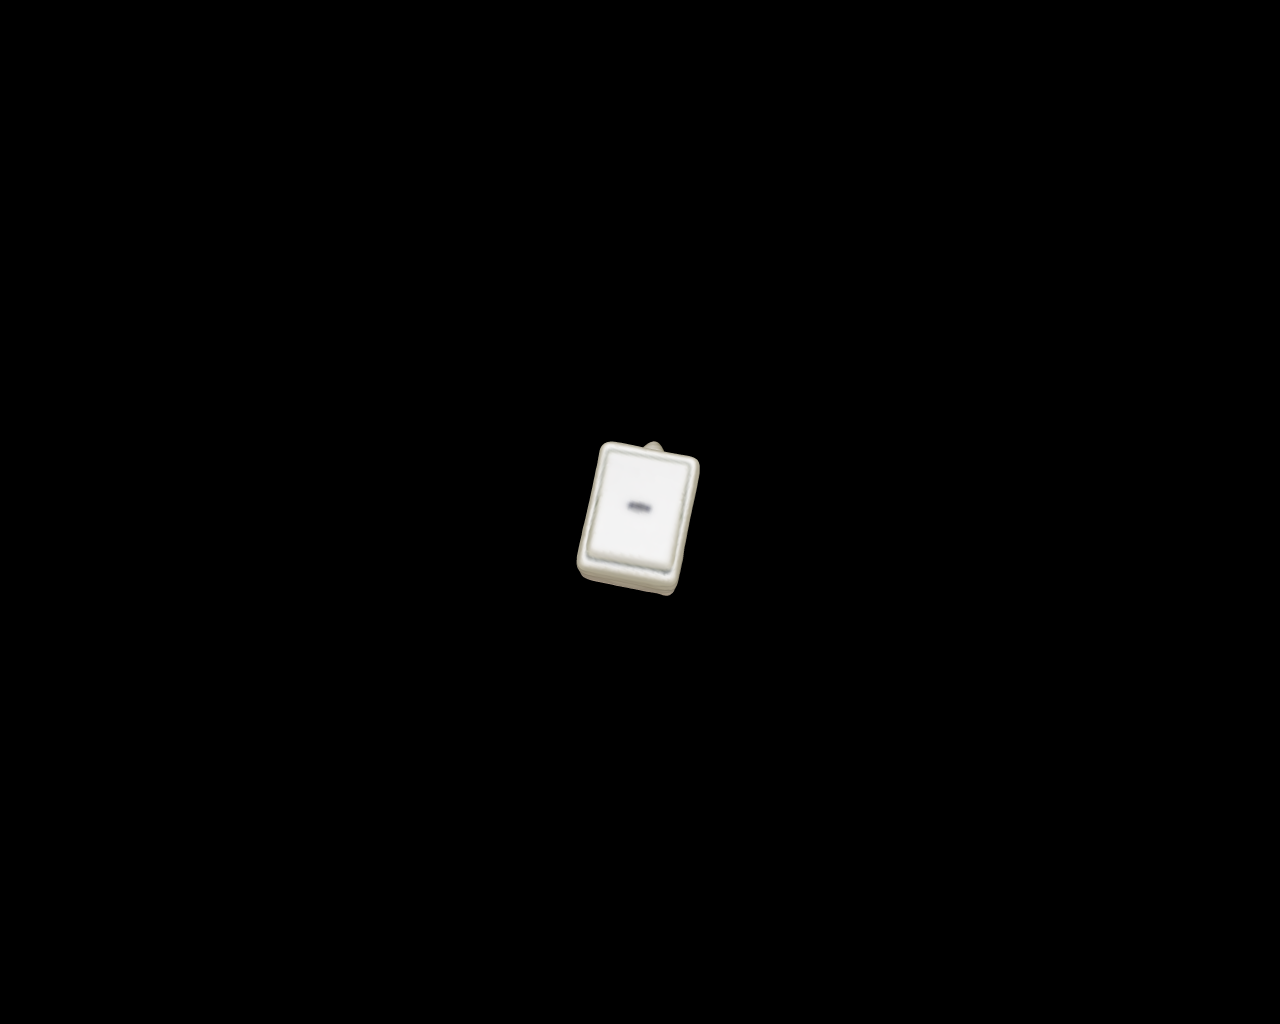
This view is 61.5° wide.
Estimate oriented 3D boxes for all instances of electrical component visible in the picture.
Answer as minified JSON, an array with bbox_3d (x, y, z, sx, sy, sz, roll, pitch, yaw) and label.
[{"bbox_3d":[0.001,-0.003,0.650,0.062,0.096,0.061,11,-11,2],"label":"electrical component"}]
